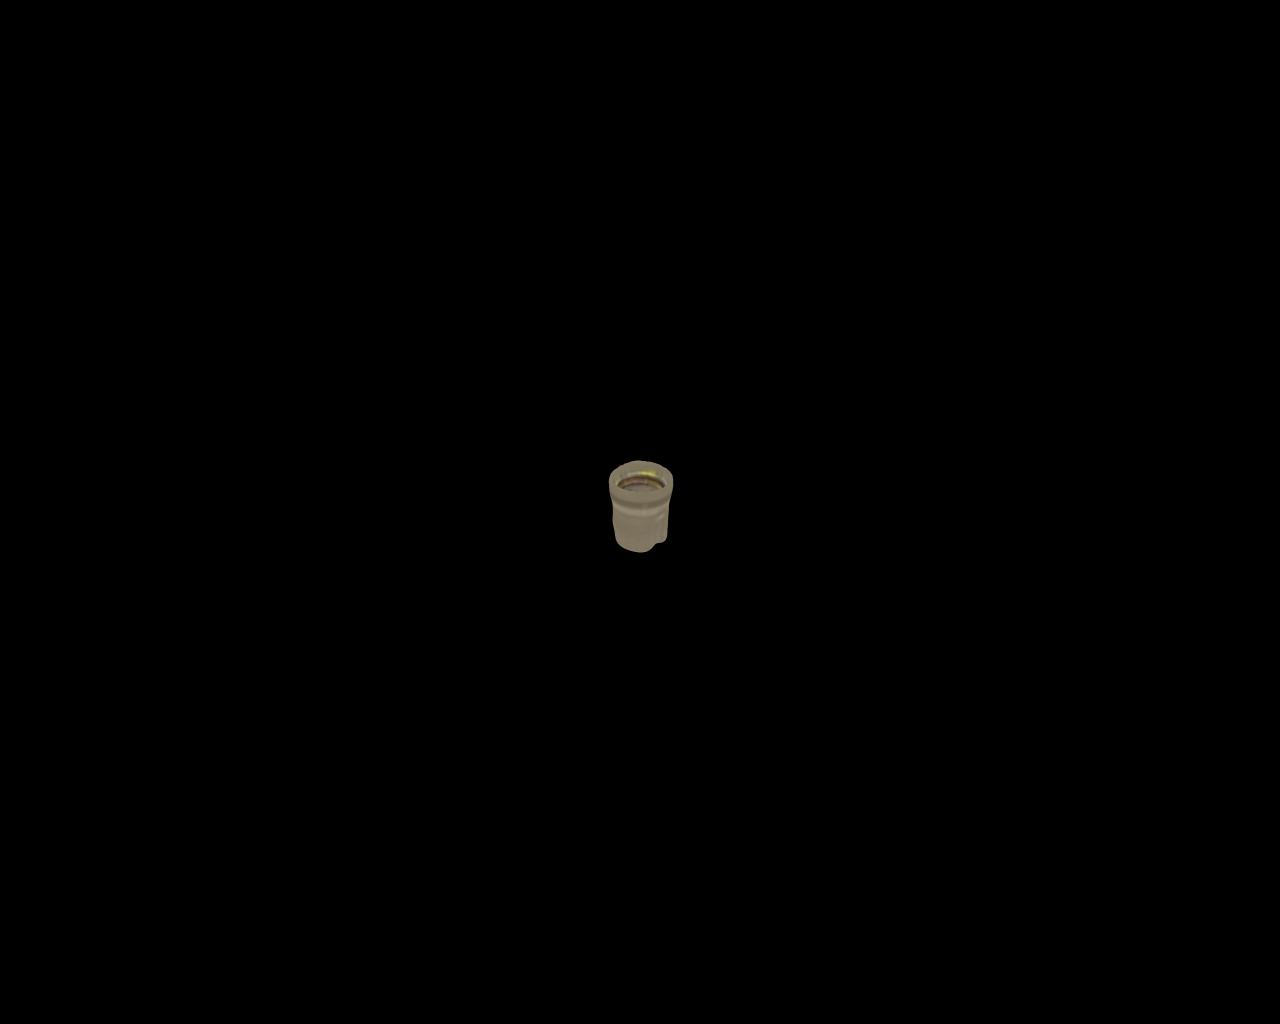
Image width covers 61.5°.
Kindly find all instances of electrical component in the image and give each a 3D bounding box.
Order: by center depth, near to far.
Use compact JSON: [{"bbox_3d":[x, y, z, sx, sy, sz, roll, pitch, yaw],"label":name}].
[{"bbox_3d":[0.001,-0.003,0.650,0.040,0.046,0.040,0,31,0],"label":"electrical component"}]
